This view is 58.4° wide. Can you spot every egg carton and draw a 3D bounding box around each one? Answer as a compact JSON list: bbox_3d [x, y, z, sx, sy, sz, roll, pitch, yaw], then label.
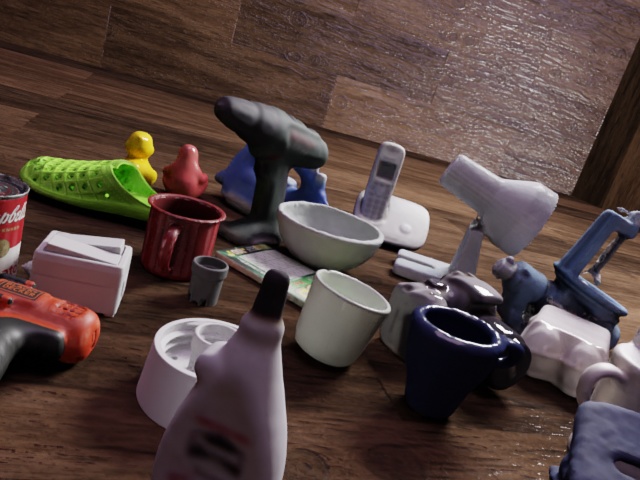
[{"bbox_3d":[0.316,0.139,0.742,0.107,0.069,0.151,25,18,23],"label":"egg carton"}]

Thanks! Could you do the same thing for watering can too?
[{"bbox_3d":[0.326,0.138,0.538,0.173,0.194,0.100,5,20,-34],"label":"watering can"}]

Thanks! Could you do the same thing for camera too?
[{"bbox_3d":[0.166,0.101,0.659,0.144,0.101,0.136,7,19,-30],"label":"camera"}]

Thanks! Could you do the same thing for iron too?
[{"bbox_3d":[-0.060,-0.100,1.007,0.257,0.141,0.119,28,20,31],"label":"iron"}]

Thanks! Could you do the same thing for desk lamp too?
[{"bbox_3d":[0.248,-0.018,0.926,0.203,0.213,0.118,19,17,6],"label":"desk lamp"}]

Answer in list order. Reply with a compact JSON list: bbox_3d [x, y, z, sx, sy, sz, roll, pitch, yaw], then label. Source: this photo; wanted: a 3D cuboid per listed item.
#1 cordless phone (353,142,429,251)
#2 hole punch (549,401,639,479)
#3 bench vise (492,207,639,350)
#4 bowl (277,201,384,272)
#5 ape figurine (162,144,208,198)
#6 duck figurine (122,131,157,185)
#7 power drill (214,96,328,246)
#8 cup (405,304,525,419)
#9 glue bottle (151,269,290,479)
[{"bbox_3d":[0.146,-0.081,1.077,0.147,0.185,0.094,15,17,-7],"label":"cordless phone"},{"bbox_3d":[0.247,0.197,0.452,0.108,0.091,0.101,21,17,13],"label":"hole punch"},{"bbox_3d":[0.364,0.049,0.817,0.208,0.220,0.121,10,18,-22],"label":"bench vise"},{"bbox_3d":[0.008,0.003,0.862,0.167,0.075,0.167,16,17,-5],"label":"bowl"},{"bbox_3d":[-0.230,-0.119,0.986,0.078,0.092,0.076,16,17,-4],"label":"ape figurine"},{"bbox_3d":[-0.316,-0.144,0.991,0.078,0.086,0.104,13,17,-15],"label":"duck figurine"},{"bbox_3d":[-0.085,-0.099,0.862,0.075,0.208,0.230,28,20,33],"label":"power drill"},{"bbox_3d":[0.132,0.125,0.558,0.118,0.095,0.091,14,17,-11],"label":"cup"},{"bbox_3d":[-0.048,0.095,0.338,0.078,0.173,0.037,19,17,7],"label":"glue bottle"}]
